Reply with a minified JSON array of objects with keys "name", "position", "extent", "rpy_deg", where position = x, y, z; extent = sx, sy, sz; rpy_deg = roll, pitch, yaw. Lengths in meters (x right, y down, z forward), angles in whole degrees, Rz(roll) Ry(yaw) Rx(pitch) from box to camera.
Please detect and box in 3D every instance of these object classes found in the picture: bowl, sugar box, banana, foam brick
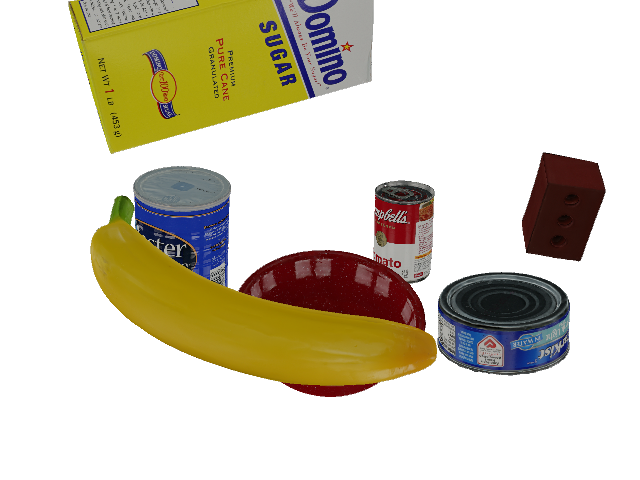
[{"name":"bowl","position":[0.006,0.080,0.908],"extent":[0.162,0.055,0.162],"rpy_deg":[2,40,-2]},{"name":"sugar box","position":[-0.055,-0.119,0.650],"extent":[0.176,0.048,0.093],"rpy_deg":[-16,-38,-9]},{"name":"banana","position":[-0.043,0.031,0.519],"extent":[0.198,0.069,0.037],"rpy_deg":[25,-33,21]},{"name":"foam brick","position":[0.217,-0.030,0.959],"extent":[0.053,0.078,0.051],"rpy_deg":[9,34,-1]}]

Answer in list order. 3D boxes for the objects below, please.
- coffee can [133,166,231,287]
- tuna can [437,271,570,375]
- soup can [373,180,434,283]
[{"name":"coffee can","position":[-0.150,0.003,1.157],"extent":[0.103,0.140,0.103],"rpy_deg":[3,27,-2]},{"name":"tuna can","position":[0.119,0.052,0.694],"extent":[0.086,0.034,0.086],"rpy_deg":[-3,22,1]},{"name":"soup can","position":[0.095,-0.010,1.224],"extent":[0.068,0.102,0.068],"rpy_deg":[0,24,0]}]
